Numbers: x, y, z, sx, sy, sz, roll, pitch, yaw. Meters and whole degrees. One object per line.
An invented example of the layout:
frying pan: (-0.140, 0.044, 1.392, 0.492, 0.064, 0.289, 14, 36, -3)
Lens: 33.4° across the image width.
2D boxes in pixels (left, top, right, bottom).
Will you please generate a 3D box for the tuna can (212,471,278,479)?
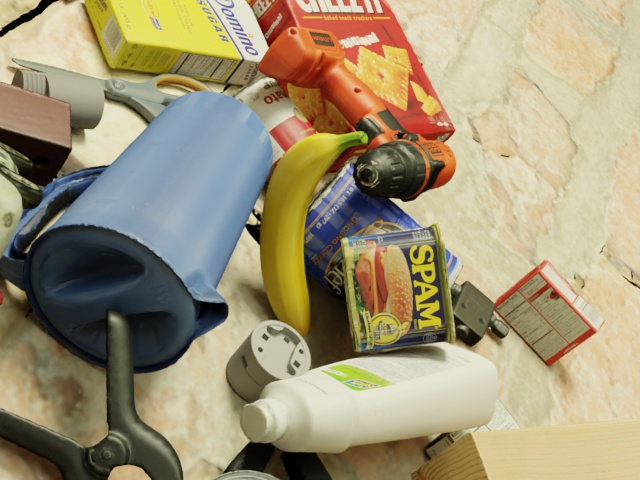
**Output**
tuna can: (-0.051, 0.201, 0.727, 0.086, 0.034, 0.086, 7, 42, -6)

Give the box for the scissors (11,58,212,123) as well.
scissors: (-0.174, -0.121, 0.969, 0.201, 0.016, 0.096, -3, 59, -41)

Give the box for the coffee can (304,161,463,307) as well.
coffee can: (0.044, 0.012, 0.969, 0.140, 0.103, 0.102, 41, 40, -4)

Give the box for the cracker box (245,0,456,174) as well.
cracker box: (0.033, -0.183, 1.140, 0.163, 0.072, 0.214, -11, 70, -45)

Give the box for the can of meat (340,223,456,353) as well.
can of meat: (0.064, 0.041, 0.891, 0.084, 0.057, 0.102, -7, 91, 0)

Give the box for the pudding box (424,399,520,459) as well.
pudding box: (0.157, 0.205, 0.950, 0.089, 0.039, 0.113, -26, 73, -47)

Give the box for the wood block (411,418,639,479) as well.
wood block: (0.192, 0.209, 0.875, 0.205, 0.090, 0.091, 2, 57, -33)

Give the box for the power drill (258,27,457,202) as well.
power drill: (0.031, -0.110, 0.964, 0.188, 0.057, 0.184, 48, 21, 13)

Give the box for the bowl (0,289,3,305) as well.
bowl: (-0.288, 0.014, 0.690, 0.162, 0.055, 0.162, 38, -1, 0)

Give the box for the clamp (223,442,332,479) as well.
clamp: (-0.040, 0.216, 0.768, 0.164, 0.036, 0.210, 9, 44, -18)

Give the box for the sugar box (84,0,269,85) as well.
sugar box: (-0.135, -0.206, 1.051, 0.175, 0.048, 0.093, -2, 57, -40)

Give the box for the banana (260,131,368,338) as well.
banana: (-0.019, -0.010, 0.895, 0.070, 0.198, 0.037, 29, 29, 26)

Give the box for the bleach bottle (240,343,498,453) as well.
bleach bottle: (0.033, 0.126, 0.845, 0.250, 0.103, 0.068, 0, 98, -47)

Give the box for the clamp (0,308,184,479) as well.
clamp: (-0.140, 0.135, 0.726, 0.120, 0.039, 0.171, -42, 93, -8)

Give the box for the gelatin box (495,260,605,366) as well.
gelatin box: (0.235, 0.075, 1.100, 0.089, 0.073, 0.030, 47, 39, 4)

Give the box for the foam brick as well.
foam brick: (-0.243, -0.086, 0.851, 0.078, 0.053, 0.051, 15, 48, -30)

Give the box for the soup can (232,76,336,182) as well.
soup can: (-0.041, -0.097, 1.020, 0.102, 0.069, 0.068, 52, 40, 10)

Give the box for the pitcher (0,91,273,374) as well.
pitcher: (-0.131, -0.022, 0.846, 0.149, 0.145, 0.242, 47, 34, -16)
